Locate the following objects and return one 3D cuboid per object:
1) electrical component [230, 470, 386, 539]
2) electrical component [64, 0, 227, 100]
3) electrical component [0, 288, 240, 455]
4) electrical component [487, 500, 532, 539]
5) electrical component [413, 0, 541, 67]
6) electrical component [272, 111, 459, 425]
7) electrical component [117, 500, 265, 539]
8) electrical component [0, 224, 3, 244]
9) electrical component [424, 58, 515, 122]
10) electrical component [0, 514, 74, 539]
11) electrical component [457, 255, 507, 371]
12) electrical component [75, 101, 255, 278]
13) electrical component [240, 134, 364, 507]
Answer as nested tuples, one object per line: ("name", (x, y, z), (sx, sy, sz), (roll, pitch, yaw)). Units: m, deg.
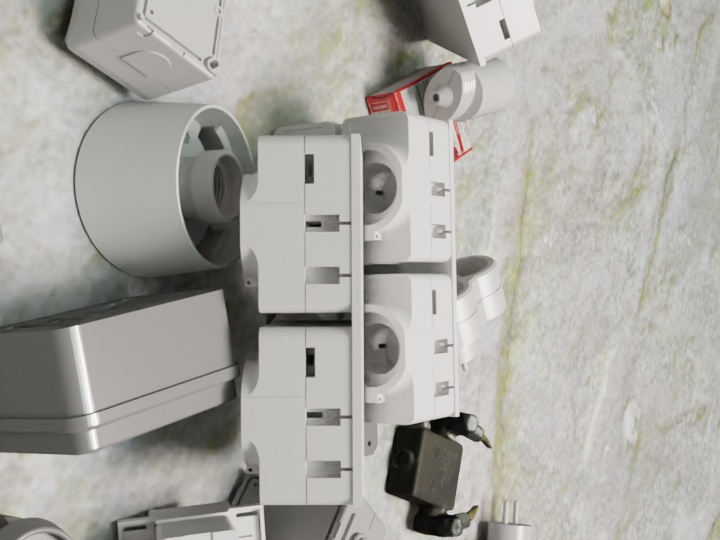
("electrical component", (-0.030, 0.164, 0.638), (0.061, 0.096, 0.061), (59, 44, -40))
("electrical component", (-0.112, -0.148, 0.573), (0.062, 0.061, 0.096), (33, 54, -49))
("electrical component", (-0.123, 0.048, 0.529), (0.113, 0.078, 0.057), (-15, 98, -54))
("electrical component", (0.125, 0.232, 0.899), (0.077, 0.044, 0.079), (17, 75, -53))
("electrical component", (0.064, -0.252, 0.771), (0.060, 0.105, 0.186), (-27, 118, -7))
("electrical component", (0.000, 0.000, 0.681), (0.060, 0.105, 0.186), (0, 88, -55))
("electrical component", (-0.085, 0.193, 0.576), (0.079, 0.063, 0.121), (-4, 92, -14))
("electrical component", (-0.179, -0.011, 0.489), (0.035, 0.035, 0.061), (-24, 110, -53))
("electrical component", (0.077, -0.132, 0.797), (0.081, 0.043, 0.043), (-23, 107, -51))
("electrical component", (-0.163, 0.139, 0.485), (0.078, 0.057, 0.058), (22, 71, -52))
("electrical component", (0.069, 0.049, 0.821), (0.138, 0.052, 0.073), (-39, 120, -49))
("electrical component", (-0.101, -0.045, 0.596), (0.099, 0.064, 0.099), (-1, 90, -69))
("electrical component", (-0.029, 0.026, 0.588), (0.105, 0.060, 0.186), (33, 56, -89))
